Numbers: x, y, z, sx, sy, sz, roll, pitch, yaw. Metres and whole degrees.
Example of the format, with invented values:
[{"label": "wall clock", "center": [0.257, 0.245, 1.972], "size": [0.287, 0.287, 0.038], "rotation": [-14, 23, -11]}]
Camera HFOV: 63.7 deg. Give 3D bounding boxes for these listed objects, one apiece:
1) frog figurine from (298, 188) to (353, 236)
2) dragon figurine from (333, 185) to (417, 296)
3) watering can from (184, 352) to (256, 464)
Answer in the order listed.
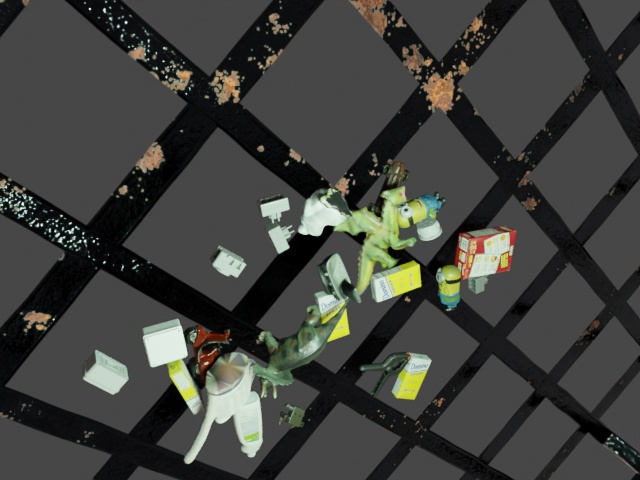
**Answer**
[{"label": "frog figurine", "center": [0.005, -0.079, 1.565], "size": [0.137, 0.125, 0.157], "rotation": [14, 141, -37]}, {"label": "dragon figurine", "center": [0.152, -0.004, 1.645], "size": [0.242, 0.124, 0.405], "rotation": [39, 112, -6]}, {"label": "watering can", "center": [-0.298, 0.483, 1.550], "size": [0.355, 0.104, 0.219], "rotation": [-50, 150, -41]}]
